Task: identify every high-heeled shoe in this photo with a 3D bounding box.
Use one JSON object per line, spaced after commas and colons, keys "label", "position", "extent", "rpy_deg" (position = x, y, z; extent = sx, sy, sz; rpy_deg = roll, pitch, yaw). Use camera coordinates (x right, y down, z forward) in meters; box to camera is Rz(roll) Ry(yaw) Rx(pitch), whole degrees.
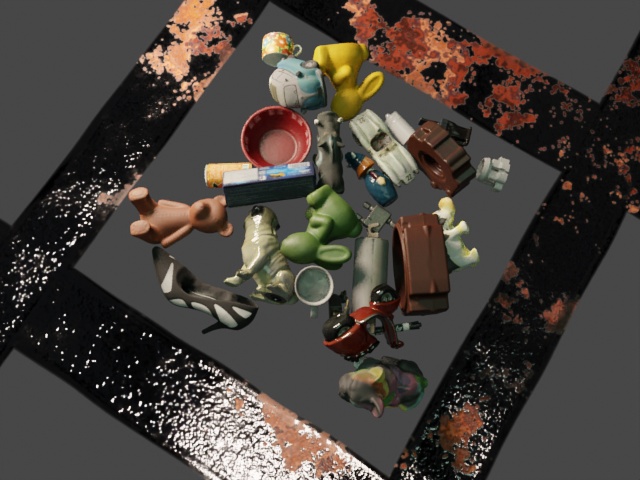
{"label": "high-heeled shoe", "position": [-0.246, 0.095, 1.149], "extent": [0.145, 0.086, 0.248], "rpy_deg": [-30, 99, 14]}

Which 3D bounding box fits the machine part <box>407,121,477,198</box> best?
{"label": "machine part", "position": [0.264, -0.176, 1.184], "extent": [0.056, 0.179, 0.179], "rpy_deg": [-39, 82, -5]}

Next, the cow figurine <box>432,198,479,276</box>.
{"label": "cow figurine", "position": [0.283, -0.007, 1.202], "extent": [0.098, 0.068, 0.167], "rpy_deg": [-21, 79, 1]}

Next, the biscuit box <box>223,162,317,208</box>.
{"label": "biscuit box", "position": [-0.109, -0.122, 1.180], "extent": [0.203, 0.062, 0.059], "rpy_deg": [-7, 42, -4]}

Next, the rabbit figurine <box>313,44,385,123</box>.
{"label": "rabbit figurine", "position": [0.063, -0.364, 1.260], "extent": [0.162, 0.122, 0.173], "rpy_deg": [-5, 93, -12]}

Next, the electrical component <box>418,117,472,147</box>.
{"label": "electrical component", "position": [0.284, -0.245, 1.244], "extent": [0.119, 0.075, 0.047], "rpy_deg": [16, 78, -2]}

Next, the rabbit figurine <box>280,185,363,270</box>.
{"label": "rabbit figurine", "position": [-0.002, -0.004, 1.159], "extent": [0.159, 0.121, 0.170], "rpy_deg": [46, 71, 4]}

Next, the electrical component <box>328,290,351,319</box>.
{"label": "electrical component", "position": [0.042, 0.152, 1.152], "extent": [0.045, 0.102, 0.078], "rpy_deg": [-5, 106, -2]}

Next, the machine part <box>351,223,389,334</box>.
{"label": "machine part", "position": [0.109, 0.082, 1.174], "extent": [0.079, 0.079, 0.243], "rpy_deg": [3, 79, -1]}

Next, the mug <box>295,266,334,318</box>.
{"label": "mug", "position": [-0.010, 0.110, 1.150], "extent": [0.081, 0.107, 0.109], "rpy_deg": [-6, 87, 0]}

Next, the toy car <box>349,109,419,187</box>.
{"label": "toy car", "position": [0.148, -0.211, 1.243], "extent": [0.073, 0.056, 0.202], "rpy_deg": [-37, 81, -8]}

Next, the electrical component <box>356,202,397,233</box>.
{"label": "electrical component", "position": [0.129, -0.044, 1.227], "extent": [0.094, 0.021, 0.063], "rpy_deg": [35, 80, 5]}

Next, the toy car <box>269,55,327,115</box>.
{"label": "toy car", "position": [-0.061, -0.350, 1.216], "extent": [0.103, 0.109, 0.162], "rpy_deg": [-31, 47, -24]}

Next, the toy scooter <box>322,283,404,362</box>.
{"label": "toy scooter", "position": [0.101, 0.187, 1.087], "extent": [0.184, 0.075, 0.135], "rpy_deg": [-33, 105, -11]}

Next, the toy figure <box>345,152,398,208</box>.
{"label": "toy figure", "position": [0.115, -0.144, 1.227], "extent": [0.058, 0.064, 0.154], "rpy_deg": [-24, 73, -47]}

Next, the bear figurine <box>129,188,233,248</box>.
{"label": "bear figurine", "position": [-0.297, -0.052, 1.168], "extent": [0.196, 0.131, 0.120], "rpy_deg": [-10, 67, 3]}

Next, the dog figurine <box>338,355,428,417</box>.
{"label": "dog figurine", "position": [0.131, 0.291, 1.061], "extent": [0.192, 0.219, 0.108], "rpy_deg": [5, 82, 1]}

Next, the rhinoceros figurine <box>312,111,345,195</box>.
{"label": "rhinoceros figurine", "position": [0.018, -0.192, 1.210], "extent": [0.073, 0.112, 0.190], "rpy_deg": [-2, 87, 0]}

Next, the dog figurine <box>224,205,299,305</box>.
{"label": "dog figurine", "position": [-0.102, 0.031, 1.178], "extent": [0.172, 0.121, 0.190], "rpy_deg": [36, 58, -27]}

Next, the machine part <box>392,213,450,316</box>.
{"label": "machine part", "position": [0.204, 0.055, 1.118], "extent": [0.087, 0.201, 0.201], "rpy_deg": [-6, 79, 0]}
